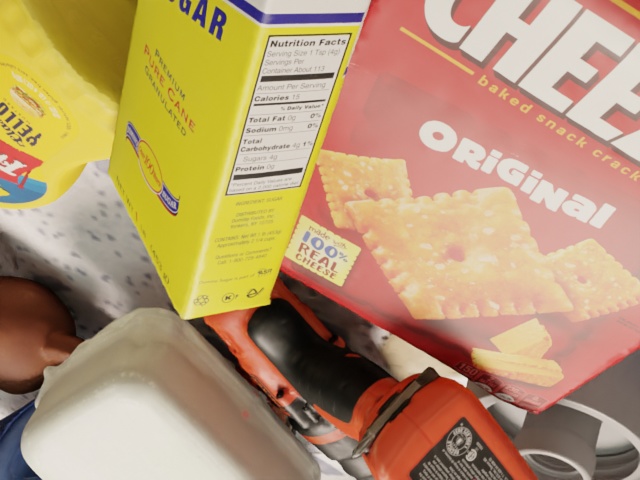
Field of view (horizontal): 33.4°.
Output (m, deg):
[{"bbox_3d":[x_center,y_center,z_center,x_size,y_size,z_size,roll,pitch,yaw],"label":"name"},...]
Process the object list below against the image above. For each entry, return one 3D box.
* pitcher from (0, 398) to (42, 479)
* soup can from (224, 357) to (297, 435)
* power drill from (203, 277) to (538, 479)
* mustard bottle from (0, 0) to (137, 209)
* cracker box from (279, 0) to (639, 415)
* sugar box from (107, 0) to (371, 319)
[{"bbox_3d":[-0.202,0.174,0.753,0.149,0.144,0.243,58,150,-5],"label":"pitcher"},{"bbox_3d":[-0.072,0.104,0.665,0.102,0.068,0.069,37,142,-13],"label":"soup can"},{"bbox_3d":[0.031,0.099,0.542,0.184,0.057,0.188,49,166,-29],"label":"power drill"},{"bbox_3d":[-0.151,-0.063,0.517,0.096,0.058,0.192,45,140,-20],"label":"mustard bottle"},{"bbox_3d":[0.077,-0.031,0.404,0.164,0.072,0.214,31,143,-5],"label":"cracker box"},{"bbox_3d":[-0.033,-0.065,0.382,0.093,0.048,0.176,56,144,37],"label":"sugar box"}]
